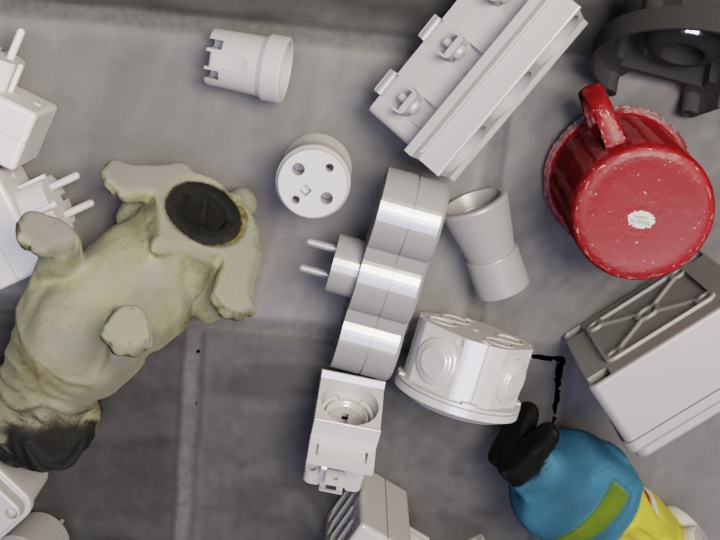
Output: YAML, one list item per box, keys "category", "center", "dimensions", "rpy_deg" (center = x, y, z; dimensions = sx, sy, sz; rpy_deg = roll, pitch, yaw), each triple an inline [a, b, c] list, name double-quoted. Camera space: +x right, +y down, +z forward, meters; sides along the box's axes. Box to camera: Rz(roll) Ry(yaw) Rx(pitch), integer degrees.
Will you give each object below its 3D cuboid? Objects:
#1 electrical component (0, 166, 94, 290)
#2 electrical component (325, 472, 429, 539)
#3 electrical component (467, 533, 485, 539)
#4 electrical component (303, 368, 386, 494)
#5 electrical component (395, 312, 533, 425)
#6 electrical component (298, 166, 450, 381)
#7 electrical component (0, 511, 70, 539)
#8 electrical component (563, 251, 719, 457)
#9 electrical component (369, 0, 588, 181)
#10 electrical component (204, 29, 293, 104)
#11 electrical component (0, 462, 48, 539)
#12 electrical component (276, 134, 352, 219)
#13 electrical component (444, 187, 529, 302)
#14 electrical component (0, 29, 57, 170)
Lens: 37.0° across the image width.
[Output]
- category: "electrical component"
  center: [-0.203, -0.035, 0.664]
  dimensions: [0.077, 0.047, 0.065]
  rpy_deg: [-23, 104, 6]
- category: "electrical component"
  center: [0.020, 0.181, 0.702]
  dimensions: [0.076, 0.083, 0.047]
  rpy_deg: [32, 103, -8]
- category: "electrical component"
  center: [0.077, 0.219, 0.732]
  dimensions: [0.066, 0.048, 0.055]
  rpy_deg: [-27, 95, 7]
- category: "electrical component"
  center: [-0.012, 0.105, 0.691]
  dimensions: [0.042, 0.081, 0.063]
  rpy_deg: [13, 127, -3]
- category: "electrical component"
  center: [0.066, 0.061, 0.673]
  dimensions: [0.080, 0.080, 0.051]
  rpy_deg: [16, 99, -4]
- category: "electrical component"
  center: [0.000, 0.000, 0.659]
  dimensions: [0.074, 0.052, 0.138]
  rpy_deg: [15, 119, -3]
- category: "electrical component"
  center: [-0.226, 0.193, 0.714]
  dimensions: [0.040, 0.078, 0.040]
  rpy_deg: [5, 110, 14]
- category: "electrical component"
  center: [0.189, 0.047, 0.653]
  dimensions: [0.109, 0.108, 0.056]
  rpy_deg: [-34, 100, 9]
- category: "electrical component"
  center: [0.067, -0.120, 0.631]
  dimensions: [0.063, 0.079, 0.121]
  rpy_deg: [43, 102, 12]
- category: "electrical component"
  center: [-0.067, -0.123, 0.645]
  dimensions: [0.046, 0.040, 0.040]
  rpy_deg: [11, 105, 3]
- category: "electrical component"
  center: [-0.275, 0.156, 0.711]
  dimensions: [0.113, 0.057, 0.078]
  rpy_deg: [-41, 101, 10]
- category: "electrical component"
  center: [-0.028, -0.057, 0.653]
  dimensions: [0.045, 0.055, 0.045]
  rpy_deg: [0, 105, 0]
- category: "electrical component"
  center: [0.081, -0.014, 0.672]
  dimensions: [0.044, 0.044, 0.065]
  rpy_deg: [-20, 109, 6]
- category: "electrical component"
  center: [-0.225, -0.114, 0.643]
  dimensions: [0.083, 0.047, 0.075]
  rpy_deg: [26, 104, -6]
